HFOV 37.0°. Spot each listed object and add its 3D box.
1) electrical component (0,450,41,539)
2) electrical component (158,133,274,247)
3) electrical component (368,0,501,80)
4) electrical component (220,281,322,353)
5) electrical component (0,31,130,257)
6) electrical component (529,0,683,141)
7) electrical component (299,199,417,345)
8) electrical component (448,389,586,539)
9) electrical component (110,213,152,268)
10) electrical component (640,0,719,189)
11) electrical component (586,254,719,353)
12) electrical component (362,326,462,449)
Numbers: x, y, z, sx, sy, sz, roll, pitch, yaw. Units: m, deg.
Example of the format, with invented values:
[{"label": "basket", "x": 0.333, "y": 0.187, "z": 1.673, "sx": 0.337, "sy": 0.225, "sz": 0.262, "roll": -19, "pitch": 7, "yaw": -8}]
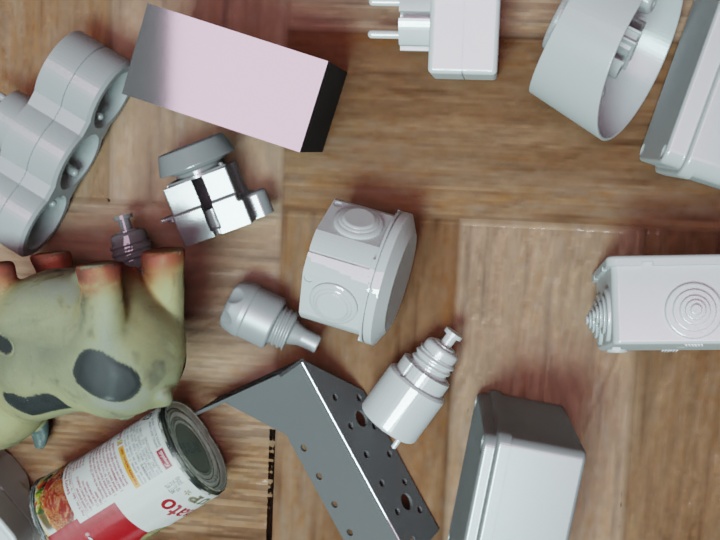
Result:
[{"label": "electrical component", "x": -0.249, "y": 0.148, "z": 0.685, "sx": 0.054, "sy": 0.059, "sz": 0.095, "roll": -39, "pitch": 91, "yaw": 9}, {"label": "electrical component", "x": -0.093, "y": -0.050, "z": 0.653, "sx": 0.066, "sy": 0.048, "sz": 0.055, "roll": -19, "pitch": 101, "yaw": 9}, {"label": "electrical component", "x": 0.043, "y": -0.146, "z": 0.626, "sx": 0.077, "sy": 0.047, "sz": 0.065, "roll": 3, "pitch": 96, "yaw": 7}, {"label": "electrical component", "x": -0.053, "y": 0.033, "z": 0.663, "sx": 0.061, "sy": 0.035, "sz": 0.035, "roll": 26, "pitch": 98, "yaw": 0}, {"label": "electrical component", "x": -0.203, "y": -0.085, "z": 0.658, "sx": 0.074, "sy": 0.052, "sz": 0.138, "roll": 31, "pitch": 99, "yaw": 3}, {"label": "electrical component", "x": 0.138, "y": -0.126, "z": 0.594, "sx": 0.064, "sy": 0.099, "sz": 0.099, "roll": 29, "pitch": 99, "yaw": 9}, {"label": "electrical component", "x": 0.000, "y": 0.000, "z": 0.631, "sx": 0.051, "sy": 0.080, "sz": 0.080, "roll": 17, "pitch": 98, "yaw": 10}, {"label": "electrical component", "x": 0.088, "y": 0.136, "z": 0.621, "sx": 0.056, "sy": 0.108, "sz": 0.108, "roll": 11, "pitch": 97, "yaw": 3}, {"label": "electrical component", "x": -0.137, "y": 0.004, "z": 0.666, "sx": 0.040, "sy": 0.040, "sz": 0.078, "roll": -14, "pitch": 95, "yaw": 8}, {"label": "electrical component", "x": 0.205, "y": -0.102, "z": 0.597, "sx": 0.057, "sy": 0.078, "sz": 0.113, "roll": 18, "pitch": 98, "yaw": 1}, {"label": "electrical component", "x": 0.179, "y": 0.021, "z": 0.604, "sx": 0.100, "sy": 0.100, "sz": 0.048, "roll": -1, "pitch": 83, "yaw": 7}, {"label": "electrical component", "x": 0.035, "y": 0.069, "z": 0.654, "sx": 0.040, "sy": 0.040, "sz": 0.078, "roll": 35, "pitch": 99, "yaw": 2}]
